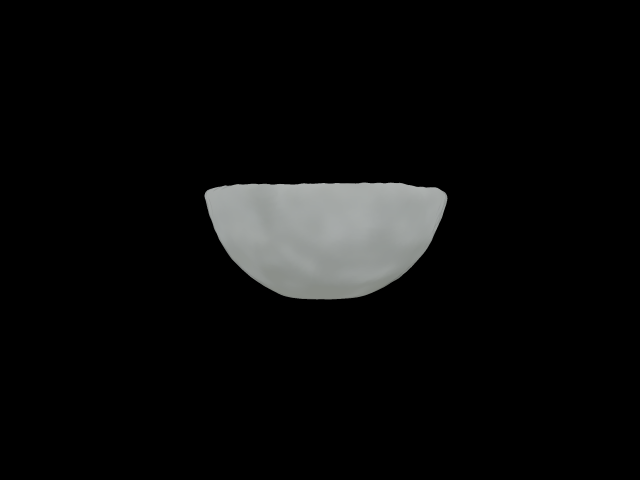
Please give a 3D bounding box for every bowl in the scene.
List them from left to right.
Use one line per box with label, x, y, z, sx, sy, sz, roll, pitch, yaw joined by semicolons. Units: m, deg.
bowl;0.004;0.001;0.400;0.167;0.075;0.167;0;2;0
